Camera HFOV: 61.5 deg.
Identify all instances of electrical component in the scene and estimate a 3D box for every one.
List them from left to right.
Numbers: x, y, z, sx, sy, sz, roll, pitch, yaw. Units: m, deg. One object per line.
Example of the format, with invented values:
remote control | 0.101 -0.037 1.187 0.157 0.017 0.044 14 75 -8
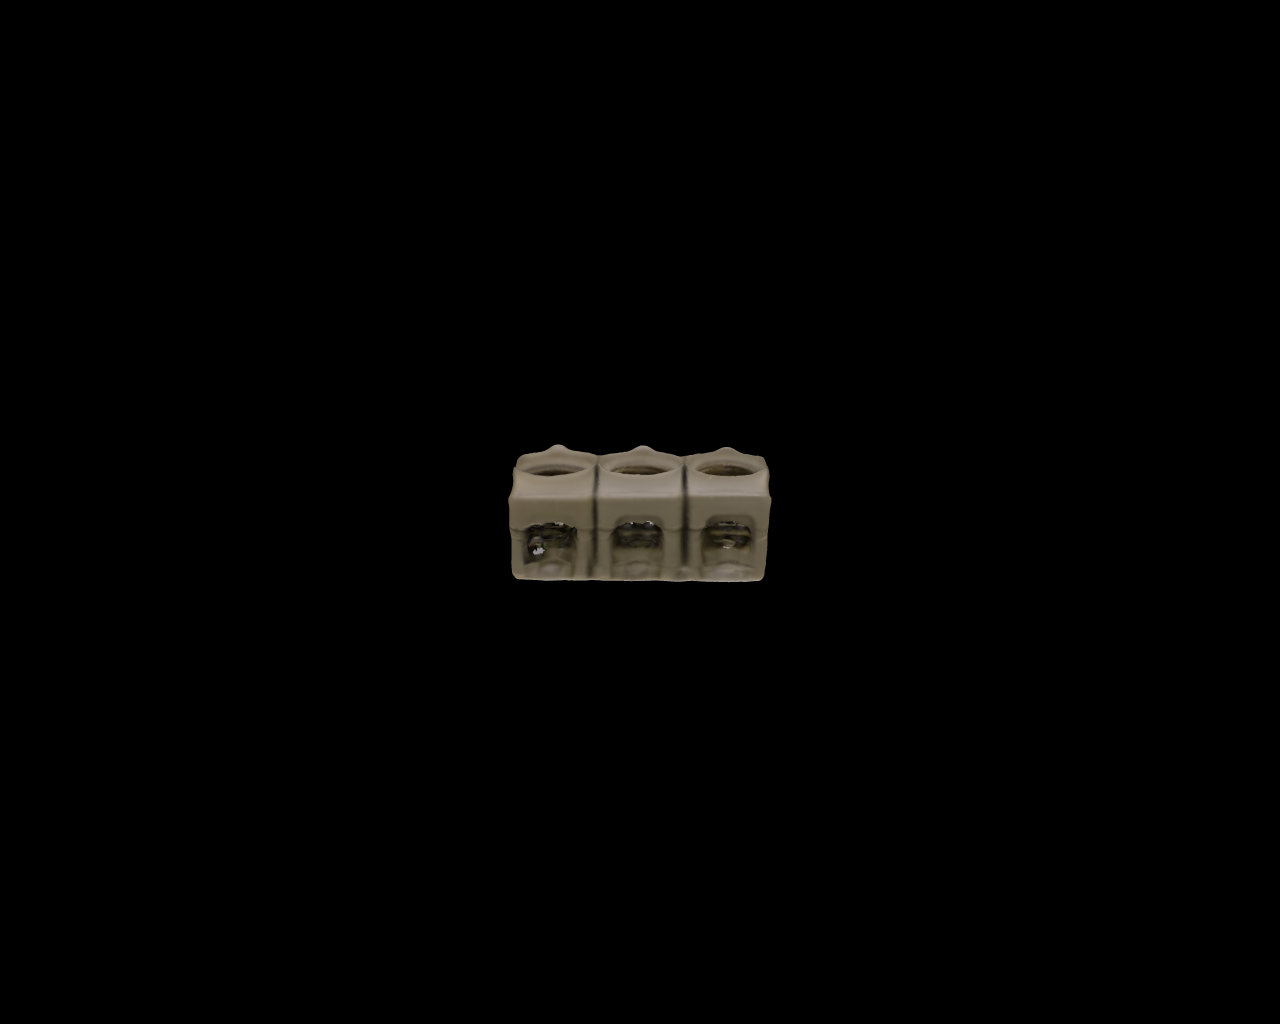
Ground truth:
electrical component | 0.001 -0.003 0.650 0.150 0.061 0.090 1 20 2
